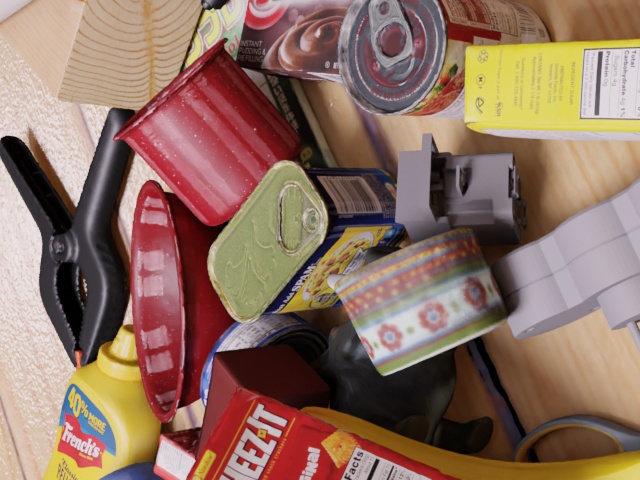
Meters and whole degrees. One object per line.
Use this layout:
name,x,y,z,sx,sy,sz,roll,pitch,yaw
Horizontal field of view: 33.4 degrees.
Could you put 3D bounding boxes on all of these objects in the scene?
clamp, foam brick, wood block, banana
clamp,-0.187,-0.002,0.844,0.165,0.036,0.210,-17,83,41
foam brick,-0.033,0.107,0.613,0.051,0.052,0.078,41,128,48
wood block,-0.185,-0.185,0.785,0.206,0.090,0.091,43,119,39
banana,0.085,0.115,0.531,0.198,0.037,0.069,-1,104,14

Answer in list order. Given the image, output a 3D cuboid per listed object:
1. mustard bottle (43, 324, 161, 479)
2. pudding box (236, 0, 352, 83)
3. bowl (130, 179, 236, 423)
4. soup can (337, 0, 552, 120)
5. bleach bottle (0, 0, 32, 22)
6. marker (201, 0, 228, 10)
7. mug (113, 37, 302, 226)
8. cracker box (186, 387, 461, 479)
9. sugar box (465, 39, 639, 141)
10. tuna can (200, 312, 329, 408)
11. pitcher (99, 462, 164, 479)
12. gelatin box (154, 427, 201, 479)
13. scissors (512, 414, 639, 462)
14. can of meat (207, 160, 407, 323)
mustard bottle,-0.164,0.152,0.817,0.096,0.058,0.192,35,115,42
pudding box,0.004,-0.143,0.649,0.114,0.039,0.090,13,93,40
bowl,-0.086,0.039,0.716,0.162,0.055,0.162,177,90,-69
soup can,0.068,-0.096,0.555,0.069,0.102,0.068,3,94,43
bleach bottle,-0.183,-0.210,0.673,0.251,0.067,0.102,-15,77,43
marker,-0.038,-0.195,0.697,0.121,0.020,0.020,-43,63,27
mug,-0.066,-0.066,0.666,0.093,0.117,0.081,-40,104,7
cracker box,0.034,0.181,0.523,0.214,0.072,0.164,22,137,9
sugar box,0.161,-0.067,0.475,0.177,0.093,0.048,3,95,42
tuna can,-0.033,0.086,0.670,0.034,0.085,0.086,32,113,40
pitcher,-0.071,0.250,0.692,0.243,0.149,0.145,40,161,38
gelatin box,-0.049,0.144,0.686,0.073,0.089,0.030,20,103,41
scissors,0.182,0.119,0.517,0.202,0.016,0.096,-15,83,43
can of meat,-0.004,0.001,0.640,0.102,0.083,0.057,-50,59,33
